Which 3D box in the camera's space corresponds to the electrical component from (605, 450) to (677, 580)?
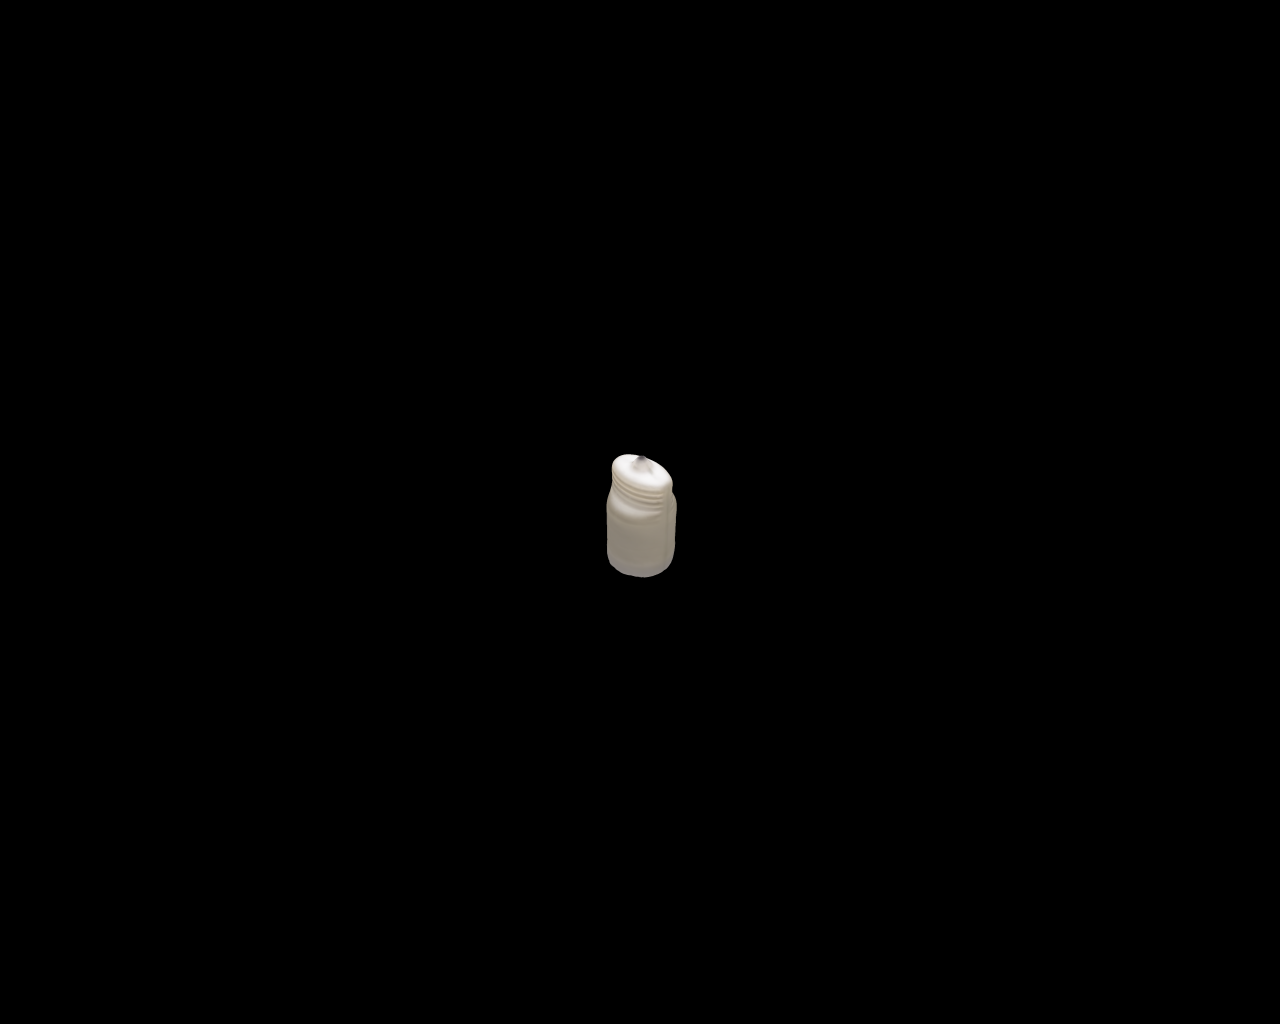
[{"bbox_3d":[0.001,-0.003,0.650,0.043,0.080,0.043,0,40,0],"label":"electrical component"}]
